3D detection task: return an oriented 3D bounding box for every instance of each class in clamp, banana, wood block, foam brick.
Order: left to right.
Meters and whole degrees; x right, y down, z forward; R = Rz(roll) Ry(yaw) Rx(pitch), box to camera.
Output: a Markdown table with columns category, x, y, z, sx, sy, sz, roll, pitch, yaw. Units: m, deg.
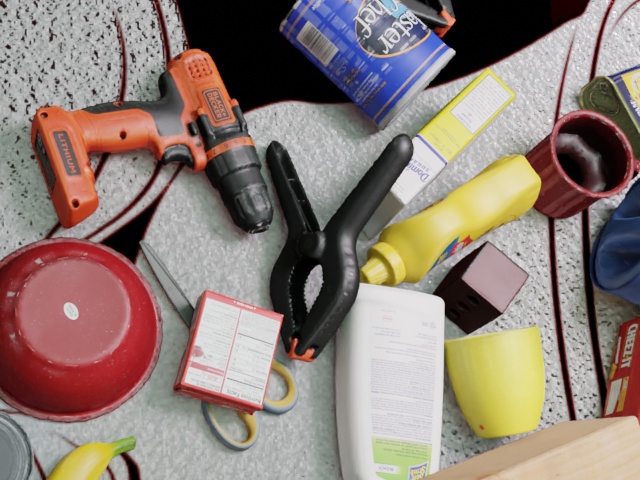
| category | x | y | z | sx | sy | sz | roll | pitch | yaw |
| --- | --- | --- | --- | --- | --- | --- | --- | --- | --- |
| banana | -0.194 | 0.240 | 0.825 | 0.069 | 0.037 | 0.197 | 15 | 67 | -12 |
| clamp | -0.006 | 0.001 | 0.950 | 0.036 | 0.165 | 0.210 | 19 | 84 | -46 |
| clamp | 0.080 | -0.288 | 1.113 | 0.171 | 0.039 | 0.120 | 41 | 69 | -6 |
| foam brick | 0.146 | 0.045 | 0.992 | 0.053 | 0.078 | 0.051 | 40 | 64 | 0 |
| wood block | 0.181 | 0.220 | 0.900 | 0.205 | 0.091 | 0.090 | -12 | 87 | -37 |

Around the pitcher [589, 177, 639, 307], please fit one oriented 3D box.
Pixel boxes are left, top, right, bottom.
| category | x | y | z | sx | sy | sz | roll | pitch | yaw |
| --- | --- | --- | --- | --- | --- | --- | --- | --- | --- |
| pitcher | 0.402 | 0.044 | 1.048 | 0.242 | 0.145 | 0.149 | 27 | 62 | -12 |

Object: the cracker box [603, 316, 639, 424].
| category | x | y | z | sx | sy | sz | roll | pitch | yaw |
| --- | --- | --- | --- | --- | --- | --- | --- | --- | --- |
| cracker box | 0.380 | 0.185 | 1.025 | 0.213 | 0.072 | 0.164 | 24 | 65 | -11 |

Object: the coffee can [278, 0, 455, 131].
| category | x | y | z | sx | sy | sz | roll | pitch | yaw |
| --- | --- | --- | --- | --- | --- | --- | --- | --- | --- |
| coffee can | 0.045 | -0.190 | 1.028 | 0.140 | 0.103 | 0.102 | 43 | 63 | 0 |

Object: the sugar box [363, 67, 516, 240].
| category | x | y | z | sx | sy | sz | roll | pitch | yaw |
| --- | --- | --- | --- | --- | --- | --- | --- | --- | --- |
| sugar box | 0.104 | -0.083 | 1.015 | 0.048 | 0.093 | 0.176 | 47 | 63 | 3 |

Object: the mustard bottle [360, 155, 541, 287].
| category | x | y | z | sx | sy | sz | roll | pitch | yaw |
| --- | --- | --- | --- | --- | --- | --- | --- | --- | --- |
| mustard bottle | 0.112 | -0.009 | 0.989 | 0.191 | 0.096 | 0.058 | -30 | 82 | -26 |

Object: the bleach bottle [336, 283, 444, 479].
| category | x | y | z | sx | sy | sz | roll | pitch | yaw |
| --- | --- | --- | --- | --- | --- | --- | --- | --- | --- |
| bleach bottle | 0.054 | 0.169 | 0.924 | 0.102 | 0.068 | 0.251 | 10 | 70 | -15 |

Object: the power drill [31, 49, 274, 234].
| category | x | y | z | sx | sy | sz | roll | pitch | yaw |
| --- | --- | --- | --- | --- | --- | --- | --- | --- | --- |
| power drill | -0.147 | -0.071 | 0.945 | 0.187 | 0.057 | 0.184 | -17 | 74 | -26 |

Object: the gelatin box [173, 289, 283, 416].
| category | x | y | z | sx | sy | sz | roll | pitch | yaw |
| --- | --- | --- | --- | --- | --- | --- | --- | --- | --- |
| gelatin box | -0.077 | 0.096 | 0.903 | 0.073 | 0.030 | 0.089 | 19 | 65 | -15 |

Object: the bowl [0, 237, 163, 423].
| category | x | y | z | sx | sy | sz | roll | pitch | yaw |
| --- | --- | --- | --- | --- | --- | --- | --- | --- | --- |
| bowl | -0.204 | 0.065 | 0.876 | 0.162 | 0.055 | 0.162 | 6 | 69 | -17 |

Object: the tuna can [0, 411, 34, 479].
| category | x | y | z | sx | sy | sz | roll | pitch | yaw |
| --- | --- | --- | --- | --- | --- | --- | --- | --- | --- |
| tuna can | -0.267 | 0.174 | 0.826 | 0.086 | 0.034 | 0.086 | 6 | 69 | -17 |

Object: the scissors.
| category | x | y | z | sx | sy | sz | roll | pitch | yaw |
| --- | --- | --- | --- | --- | --- | --- | --- | --- | --- |
| scissors | -0.084 | 0.083 | 0.933 | 0.096 | 0.016 | 0.202 | -14 | 76 | -25 |

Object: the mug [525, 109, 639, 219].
| category | x | y | z | sx | sy | sz | roll | pitch | yaw |
| --- | --- | --- | --- | --- | --- | --- | --- | --- | --- |
| mug | 0.263 | -0.071 | 1.071 | 0.117 | 0.082 | 0.093 | 1 | 71 | -18 |

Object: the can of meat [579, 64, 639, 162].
| category | x | y | z | sx | sy | sz | roll | pitch | yaw |
| --- | --- | --- | --- | --- | --- | --- | --- | --- | --- |
| can of meat | 0.339 | -0.135 | 1.136 | 0.083 | 0.058 | 0.102 | -22 | 80 | -27 |
